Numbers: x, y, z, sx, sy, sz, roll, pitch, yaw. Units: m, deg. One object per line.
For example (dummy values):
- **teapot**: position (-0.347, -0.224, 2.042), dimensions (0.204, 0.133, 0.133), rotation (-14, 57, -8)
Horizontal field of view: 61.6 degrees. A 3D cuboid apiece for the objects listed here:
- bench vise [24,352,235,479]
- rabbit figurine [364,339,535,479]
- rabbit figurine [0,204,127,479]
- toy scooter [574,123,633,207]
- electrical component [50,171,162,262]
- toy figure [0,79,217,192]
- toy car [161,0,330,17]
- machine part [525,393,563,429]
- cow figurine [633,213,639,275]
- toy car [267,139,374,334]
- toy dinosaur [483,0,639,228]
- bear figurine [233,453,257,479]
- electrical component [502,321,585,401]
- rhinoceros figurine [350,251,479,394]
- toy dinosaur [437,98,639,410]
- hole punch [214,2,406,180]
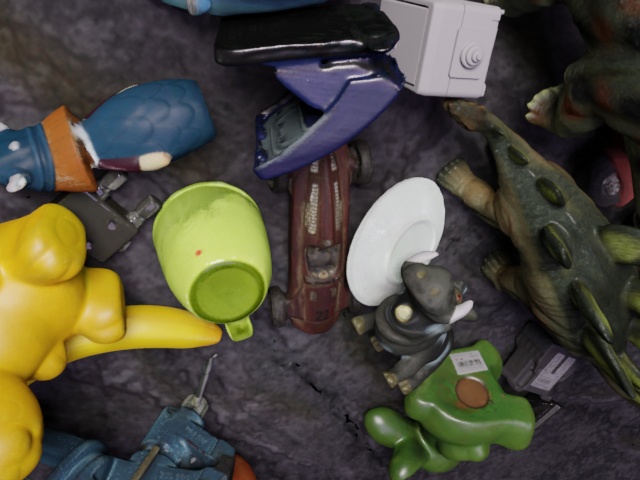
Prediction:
- **bench vise**: position (-0.201, 0.196, 0.456), dimensions (0.241, 0.224, 0.128), rotation (17, 134, 7)
- **rabbit figurine**: position (0.140, 0.219, 0.610), dimensions (0.159, 0.121, 0.170), rotation (-13, 137, -20)
- **rabbit figurine**: position (-0.221, 0.075, 0.350), dimensions (0.162, 0.173, 0.121), rotation (-7, 142, -7)
- **toy scooter**: position (0.323, -0.115, 0.499), dimensions (0.135, 0.075, 0.183), rotation (-2, 121, 0)
- **electrical component**: position (-0.175, -0.014, 0.417), dimensions (0.094, 0.021, 0.063), rotation (-39, 124, 4)
- **toy figure**: position (-0.151, -0.067, 0.371), dimensions (0.154, 0.064, 0.057), rotation (-20, 132, -10)
- **toy car**: position (-0.036, -0.186, 0.323), dimensions (0.162, 0.103, 0.109), rotation (-3, 120, -16)
- **machine part**: position (0.246, 0.215, 0.687), dimensions (0.138, 0.039, 0.084), rotation (29, 120, -31)
- **cow figurine**: position (0.389, 0.019, 0.579), dimensions (0.085, 0.127, 0.194), rotation (-43, 126, 3)
- **toy car**: position (-0.001, -0.001, 0.471), dimensions (0.089, 0.053, 0.201), rotation (-5, 121, -14)
- **toy dinosaur**: position (0.203, -0.140, 0.350), dimensions (0.131, 0.192, 0.404), rotation (-32, 97, 12)
- **bear figurine**: position (-0.157, 0.281, 0.530), dimensions (0.196, 0.132, 0.120), rotation (-3, 114, -25)
- **electrical component**: position (0.280, 0.131, 0.650), dimensions (0.074, 0.048, 0.119), rotation (26, 108, -31)
- **rhinoceros figurine**: position (0.094, 0.080, 0.498), dimensions (0.112, 0.073, 0.190), rotation (-28, 152, -2)
- **toy dinosaur**: position (0.240, 0.048, 0.499), dimensions (0.105, 0.199, 0.470), rotation (-40, 122, 8)
- **hole punch**: position (-0.005, -0.106, 0.366), dimensions (0.116, 0.142, 0.092), rotation (-9, 120, 1)
